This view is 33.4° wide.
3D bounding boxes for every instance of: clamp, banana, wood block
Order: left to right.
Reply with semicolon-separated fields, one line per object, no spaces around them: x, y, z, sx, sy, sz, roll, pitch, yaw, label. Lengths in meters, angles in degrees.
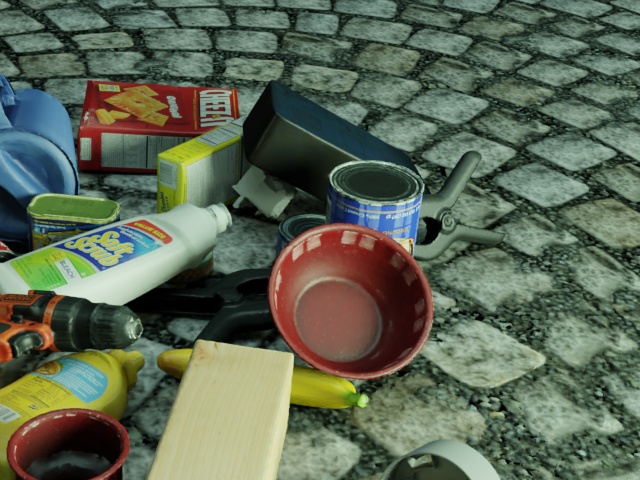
-0.081;0.181;0.872;0.091;0.090;0.206;7;29;3;wood block
-0.094;0.077;1.105;0.209;0.036;0.165;-13;34;-23;clamp
-0.051;0.128;0.999;0.198;0.069;0.037;9;73;4;banana
0.144;-0.035;1.271;0.171;0.120;0.039;-17;5;-30;clamp

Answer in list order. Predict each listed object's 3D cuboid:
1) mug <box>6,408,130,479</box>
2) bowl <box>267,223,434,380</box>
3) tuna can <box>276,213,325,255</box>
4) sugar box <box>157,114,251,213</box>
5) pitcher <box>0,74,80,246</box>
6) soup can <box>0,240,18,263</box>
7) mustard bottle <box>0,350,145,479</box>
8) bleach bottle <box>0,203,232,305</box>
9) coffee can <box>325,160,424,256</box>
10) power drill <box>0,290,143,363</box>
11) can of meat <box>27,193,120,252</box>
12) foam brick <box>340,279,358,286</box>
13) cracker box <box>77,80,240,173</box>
-0.189;0.198;0.832;0.093;0.081;0.117;-19;37;-36;mug
0.024;0.066;1.025;0.162;0.055;0.162;6;62;-11;bowl
-0.008;0.002;1.254;0.086;0.034;0.086;4;29;-2;tuna can
-0.130;-0.088;1.332;0.048;0.093;0.175;22;33;26;sugar box
-0.355;-0.111;1.269;0.144;0.149;0.243;26;15;-21;pitcher
-0.365;0.021;1.129;0.068;0.068;0.102;-18;36;-35;soup can
-0.229;0.145;0.941;0.096;0.058;0.191;17;31;34;mustard bottle
-0.209;0.019;1.105;0.250;0.068;0.103;-27;45;-24;bleach bottle
0.054;-0.002;1.163;0.103;0.140;0.103;4;30;-2;coffee can
-0.268;0.100;0.913;0.185;0.057;0.187;0;19;20;power drill
-0.267;0.000;1.165;0.102;0.084;0.057;5;30;0;can of meat
0.013;0.059;1.114;0.053;0.078;0.051;9;29;3;foam brick
-0.217;-0.156;1.457;0.213;0.072;0.164;2;30;-8;cracker box
